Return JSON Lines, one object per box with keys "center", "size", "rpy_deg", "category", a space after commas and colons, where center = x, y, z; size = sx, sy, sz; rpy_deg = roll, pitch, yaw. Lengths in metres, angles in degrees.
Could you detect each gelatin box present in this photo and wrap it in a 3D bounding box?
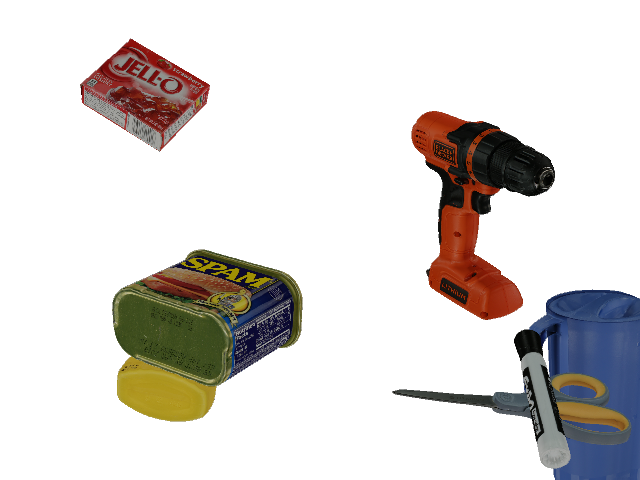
{"center": [-0.155, -0.130, 0.944], "size": [0.089, 0.073, 0.030], "rpy_deg": [32, -35, 9], "category": "gelatin box"}

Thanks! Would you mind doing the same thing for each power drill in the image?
{"center": [0.158, -0.022, 1.034], "size": [0.057, 0.188, 0.185], "rpy_deg": [-16, 27, -25], "category": "power drill"}

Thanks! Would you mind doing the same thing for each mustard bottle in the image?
{"center": [-0.139, 0.118, 1.135], "size": [0.096, 0.058, 0.191], "rpy_deg": [9, 24, 9], "category": "mustard bottle"}

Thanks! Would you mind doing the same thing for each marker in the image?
{"center": [0.146, 0.101, 0.712], "size": [0.020, 0.020, 0.121], "rpy_deg": [0, 35, 1], "category": "marker"}

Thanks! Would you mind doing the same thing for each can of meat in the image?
{"center": [-0.077, 0.051, 0.721], "size": [0.102, 0.057, 0.083], "rpy_deg": [15, 23, 29], "category": "can of meat"}

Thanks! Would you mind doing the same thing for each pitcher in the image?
{"center": [0.334, 0.190, 1.311], "size": [0.149, 0.243, 0.144], "rpy_deg": [4, 14, 22], "category": "pitcher"}

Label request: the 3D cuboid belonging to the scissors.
{"center": [0.170, 0.133, 0.934], "size": [0.202, 0.016, 0.096], "rpy_deg": [13, 29, 11], "category": "scissors"}
